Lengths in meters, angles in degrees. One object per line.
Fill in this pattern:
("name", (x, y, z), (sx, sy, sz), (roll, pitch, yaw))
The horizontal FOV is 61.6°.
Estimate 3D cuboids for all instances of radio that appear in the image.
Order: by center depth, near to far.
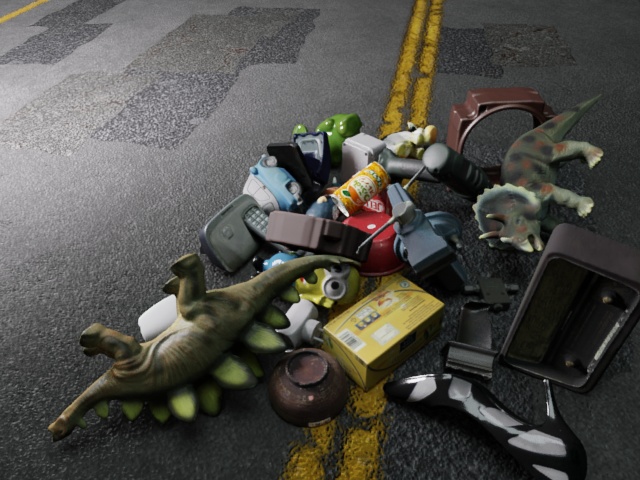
("radio", (0.341, 0.099, 0.723), (0.131, 0.229, 0.073), (22, 45, 19))

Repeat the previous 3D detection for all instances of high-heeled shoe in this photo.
("high-heeled shoe", (0.203, 0.249, 0.692), (0.249, 0.086, 0.145), (-6, 67, 23))

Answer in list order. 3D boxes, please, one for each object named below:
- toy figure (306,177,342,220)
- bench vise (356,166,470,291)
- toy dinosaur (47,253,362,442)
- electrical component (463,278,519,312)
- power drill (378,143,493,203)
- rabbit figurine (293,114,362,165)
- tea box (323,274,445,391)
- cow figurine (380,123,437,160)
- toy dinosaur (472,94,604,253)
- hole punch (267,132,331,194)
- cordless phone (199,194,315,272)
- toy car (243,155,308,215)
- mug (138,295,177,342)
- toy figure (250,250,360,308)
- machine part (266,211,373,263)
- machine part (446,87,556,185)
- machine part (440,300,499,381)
("toy figure", (0.019, -0.068, 1.069), (0.058, 0.064, 0.154), (35, 44, 3))
("bench vise", (0.159, -0.023, 0.896), (0.129, 0.223, 0.241), (-42, 39, 22))
("toy dinosaur", (-0.153, 0.125, 0.747), (0.471, 0.105, 0.198), (-38, 85, -17))
("electrical component", (0.289, 0.092, 0.894), (0.094, 0.021, 0.063), (-2, 39, -1))
("power drill", (0.230, -0.122, 1.076), (0.208, 0.232, 0.086), (18, 85, 39))
("rabbit figurine", (0.001, -0.212, 1.213), (0.170, 0.121, 0.159), (-38, 46, -17))
("tea box", (0.097, 0.135, 0.812), (0.169, 0.068, 0.098), (-28, 46, -30))
("cow figurine", (0.197, -0.225, 1.258), (0.098, 0.068, 0.167), (26, 45, 38))
("toy dinosaur", (0.405, -0.125, 1.002), (0.192, 0.131, 0.405), (17, 65, 6))
("hole punch", (-0.033, -0.162, 1.106), (0.142, 0.115, 0.092), (8, 37, 47))
("cordless phone", (-0.113, 0.013, 0.974), (0.184, 0.088, 0.146), (32, 47, 10))
("toy car", (-0.098, -0.087, 1.074), (0.103, 0.109, 0.162), (-31, 54, -15))
("mug", (-0.217, 0.134, 0.827), (0.107, 0.080, 0.110), (-23, 55, -11))
("toy figure", (-0.022, 0.062, 0.898), (0.180, 0.082, 0.089), (4, 6, 19))
("machine part", (-0.002, -0.003, 0.894), (0.180, 0.179, 0.056), (11, 85, 16))
("machine part", (0.371, -0.206, 1.115), (0.202, 0.200, 0.087), (-1, 36, 1))
("machine part", (0.230, 0.148, 0.817), (0.084, 0.039, 0.139), (7, 41, 19))
